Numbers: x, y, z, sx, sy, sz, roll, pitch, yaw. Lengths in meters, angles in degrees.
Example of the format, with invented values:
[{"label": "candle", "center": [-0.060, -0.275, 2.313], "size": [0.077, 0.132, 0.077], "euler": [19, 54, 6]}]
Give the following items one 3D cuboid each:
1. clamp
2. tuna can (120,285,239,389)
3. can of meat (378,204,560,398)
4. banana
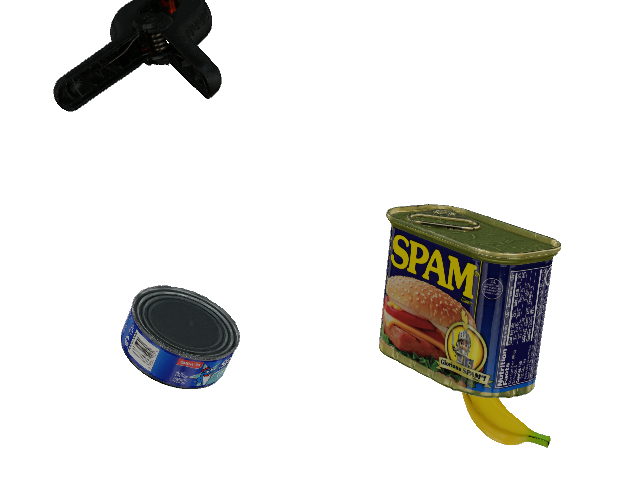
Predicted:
[{"label": "clamp", "center": [-0.115, -0.149, 0.801], "size": [0.120, 0.039, 0.171], "euler": [6, 42, 11]}, {"label": "tuna can", "center": [-0.107, 0.073, 0.810], "size": [0.086, 0.034, 0.086], "euler": [21, 26, -11]}, {"label": "can of meat", "center": [0.079, 0.032, 0.596], "size": [0.057, 0.084, 0.102], "euler": [-6, 19, -36]}, {"label": "banana", "center": [0.194, 0.178, 1.215], "size": [0.069, 0.037, 0.198], "euler": [10, 24, -15]}]
